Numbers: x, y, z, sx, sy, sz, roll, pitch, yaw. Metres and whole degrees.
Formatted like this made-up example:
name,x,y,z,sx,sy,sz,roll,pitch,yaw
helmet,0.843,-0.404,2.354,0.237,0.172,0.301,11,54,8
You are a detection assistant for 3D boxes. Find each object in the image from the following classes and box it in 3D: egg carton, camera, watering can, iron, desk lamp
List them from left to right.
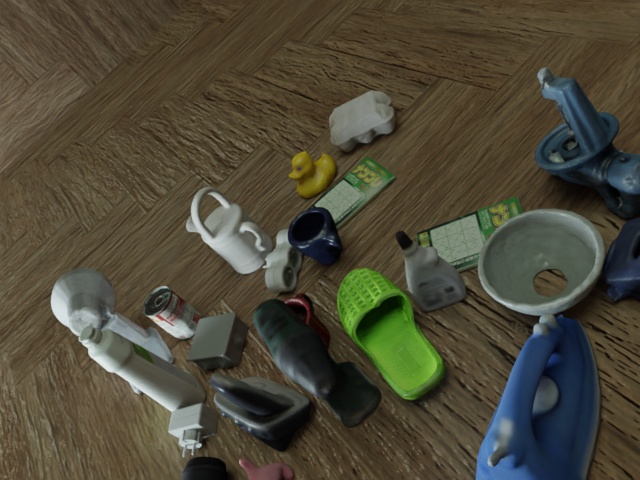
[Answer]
name,x,y,z,sx,sy,sz,roll,pitch,yaw
desk lamp,-0.415,0.167,1.123,0.118,0.214,0.202,-47,41,-8
camera,-0.164,0.383,0.825,0.143,0.101,0.136,-22,44,20
watering can,-0.193,-0.023,1.142,0.172,0.195,0.101,-18,45,23
egg carton,0.090,-0.257,1.236,0.150,0.070,0.107,-24,43,18
iron,0.253,0.174,0.667,0.118,0.142,0.258,5,57,40

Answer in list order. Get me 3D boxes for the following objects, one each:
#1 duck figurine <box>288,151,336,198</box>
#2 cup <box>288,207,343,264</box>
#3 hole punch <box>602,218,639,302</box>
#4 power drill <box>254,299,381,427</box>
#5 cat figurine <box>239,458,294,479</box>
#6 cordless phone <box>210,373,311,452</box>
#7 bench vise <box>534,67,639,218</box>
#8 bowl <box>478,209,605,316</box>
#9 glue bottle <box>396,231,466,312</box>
name,x,y,z,sx,sy,sz,roll,pitch,yaw
duck figurine,-0.022,-0.152,1.212,0.104,0.086,0.077,-46,41,-6
cup,0.010,0.004,1.041,0.117,0.095,0.092,21,68,46
hole punch,0.415,0.021,0.723,0.100,0.091,0.109,11,62,43
power drill,-0.002,0.178,0.805,0.076,0.209,0.228,-45,41,-6
cat figurine,-0.077,0.351,0.776,0.067,0.118,0.127,-38,40,3
cordless phone,-0.114,0.230,0.861,0.147,0.186,0.094,8,59,41
bench vise,0.386,-0.145,0.795,0.206,0.220,0.121,19,67,45
bowl,0.310,0.042,0.795,0.167,0.075,0.167,-20,44,21
glue bottle,0.152,0.041,0.840,0.078,0.174,0.037,-22,44,20
